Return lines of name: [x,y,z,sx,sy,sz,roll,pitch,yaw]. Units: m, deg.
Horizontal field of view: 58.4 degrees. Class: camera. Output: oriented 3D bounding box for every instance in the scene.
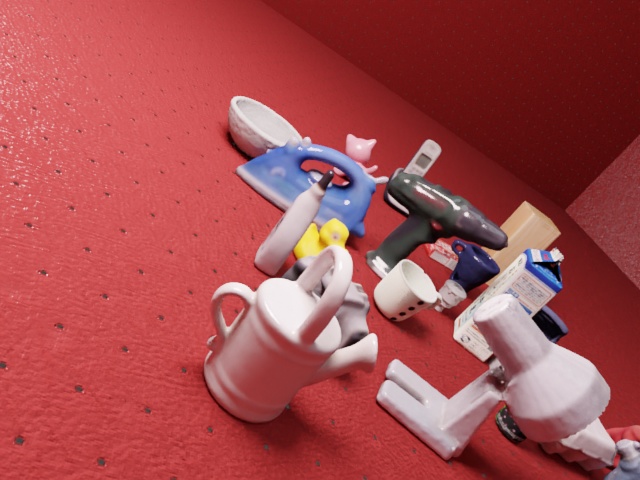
camera: [-0.015,0.078,0.726,0.137,0.100,0.143,16,32,-42]

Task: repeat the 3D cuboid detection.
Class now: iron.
iron: [-0.007,-0.112,1.035,0.259,0.141,0.118,28,25,-22]

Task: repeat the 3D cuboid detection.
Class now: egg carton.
egg carton: [0.419,0.319,0.955,0.151,0.069,0.107,27,25,-24]

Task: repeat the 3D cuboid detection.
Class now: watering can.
watering can: [-0.021,0.088,0.581,0.173,0.194,0.100,20,29,-36]

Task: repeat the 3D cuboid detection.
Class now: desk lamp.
desk lamp: [0.218,0.183,0.729,0.203,0.213,0.118,39,23,1]

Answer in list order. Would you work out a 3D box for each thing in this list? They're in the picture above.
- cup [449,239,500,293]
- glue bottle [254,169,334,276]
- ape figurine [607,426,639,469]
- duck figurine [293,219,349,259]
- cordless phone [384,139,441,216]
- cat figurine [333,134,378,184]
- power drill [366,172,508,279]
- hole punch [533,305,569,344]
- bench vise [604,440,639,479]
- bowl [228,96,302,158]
cup: [0.316,0.062,1.244,0.118,0.095,0.092,37,23,-2]
glue bottle: [-0.031,-0.032,0.811,0.037,0.173,0.078,32,24,-13]
ape figurine: [0.538,0.363,1.019,0.077,0.092,0.076,48,25,22]
duck figurine: [0.008,0.003,0.916,0.078,0.086,0.104,15,33,-43]
cordless phone: [0.259,-0.146,1.426,0.148,0.185,0.094,29,25,-21]
cat figurine: [0.093,-0.186,1.343,0.067,0.117,0.127,17,31,-40]
power drill: [0.190,-0.003,1.036,0.229,0.208,0.076,45,24,16]
hole punch: [0.496,0.184,1.286,0.108,0.091,0.101,46,24,18]
bench vise: [0.560,0.378,0.861,0.207,0.219,0.121,36,23,-5]
bowl: [-0.118,-0.203,1.124,0.168,0.074,0.167,32,24,-16]
